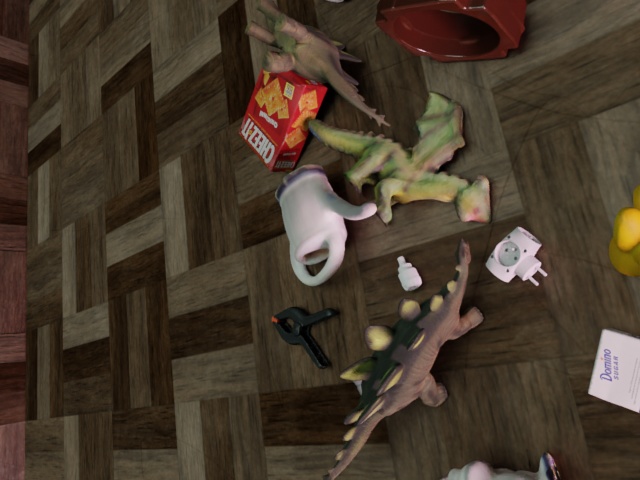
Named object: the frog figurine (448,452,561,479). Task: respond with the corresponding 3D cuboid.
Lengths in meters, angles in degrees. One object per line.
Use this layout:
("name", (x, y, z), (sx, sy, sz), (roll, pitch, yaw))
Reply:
("frog figurine", (0.258, 0.366, 0.712), (0.158, 0.139, 0.122), (-23, 98, 18))

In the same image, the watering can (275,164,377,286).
("watering can", (0.003, -0.050, 0.987), (0.341, 0.104, 0.228), (-53, 49, 53))

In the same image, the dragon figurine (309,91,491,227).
("dragon figurine", (0.152, -0.167, 0.939), (0.241, 0.121, 0.417), (-40, 60, 10))
